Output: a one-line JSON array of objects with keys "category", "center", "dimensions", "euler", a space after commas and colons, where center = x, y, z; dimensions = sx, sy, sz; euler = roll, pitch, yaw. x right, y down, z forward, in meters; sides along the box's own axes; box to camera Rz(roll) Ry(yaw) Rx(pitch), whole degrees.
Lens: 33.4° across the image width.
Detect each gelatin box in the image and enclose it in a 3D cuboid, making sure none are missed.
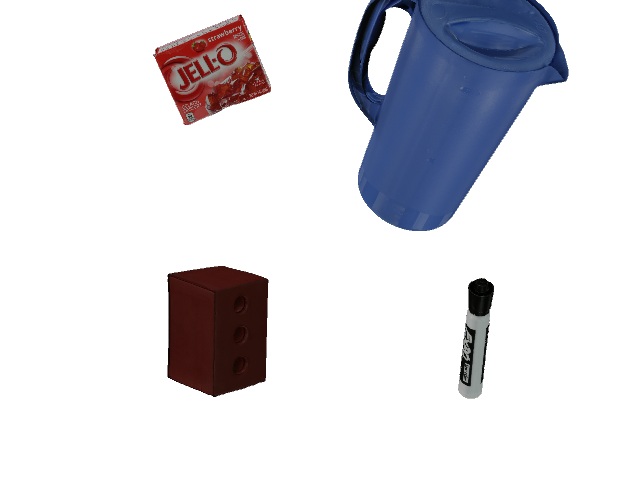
[{"category": "gelatin box", "center": [-0.100, -0.157, 0.987], "dimensions": [0.089, 0.073, 0.030], "euler": [-21, 23, 4]}]

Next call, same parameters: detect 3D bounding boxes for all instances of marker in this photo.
[{"category": "marker", "center": [0.118, 0.075, 0.811], "dimensions": [0.020, 0.121, 0.020], "euler": [-1, 42, 1]}]

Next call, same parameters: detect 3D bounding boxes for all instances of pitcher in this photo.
[{"category": "pitcher", "center": [0.108, -0.126, 1.014], "dimensions": [0.144, 0.149, 0.243], "euler": [-11, -34, -27]}]

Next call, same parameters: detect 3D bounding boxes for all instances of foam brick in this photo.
[{"category": "foam brick", "center": [-0.073, 0.062, 0.753], "dimensions": [0.051, 0.078, 0.052], "euler": [13, 17, 43]}]
